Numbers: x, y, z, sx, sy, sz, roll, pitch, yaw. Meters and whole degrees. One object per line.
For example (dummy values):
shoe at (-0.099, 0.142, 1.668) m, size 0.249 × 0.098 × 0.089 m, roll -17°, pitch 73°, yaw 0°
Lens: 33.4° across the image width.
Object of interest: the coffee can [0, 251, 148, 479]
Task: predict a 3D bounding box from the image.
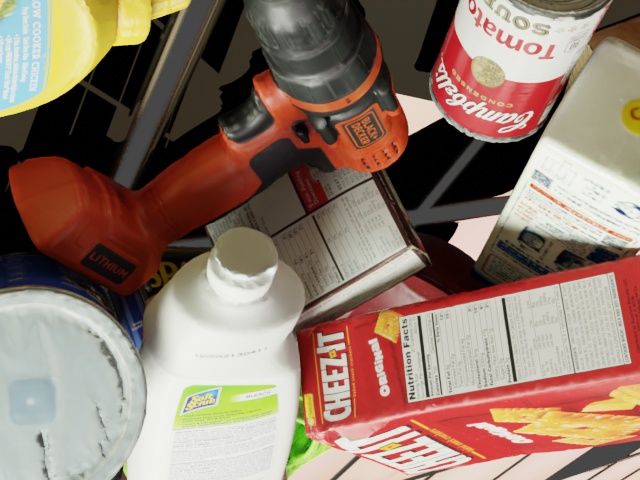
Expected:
coffee can at (-0.146, 0.064, 0.534) m, size 0.102 × 0.103 × 0.140 m, roll -18°, pitch -169°, yaw -13°

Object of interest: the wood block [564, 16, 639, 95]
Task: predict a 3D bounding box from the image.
wood block at (0.269, -0.103, 0.667) m, size 0.206 × 0.090 × 0.091 m, roll -21°, pitch 157°, yaw -7°

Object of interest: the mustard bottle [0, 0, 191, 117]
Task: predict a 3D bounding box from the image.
mustard bottle at (-0.137, -0.081, 0.376) m, size 0.191 × 0.058 × 0.096 m, roll -12°, pitch 146°, yaw -25°

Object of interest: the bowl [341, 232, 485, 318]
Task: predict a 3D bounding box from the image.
bowl at (0.073, 0.044, 0.765) m, size 0.055 × 0.162 × 0.162 m, roll -58°, pitch 171°, yaw -28°

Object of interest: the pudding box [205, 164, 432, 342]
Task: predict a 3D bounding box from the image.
pudding box at (-0.004, 0.001, 0.627) m, size 0.113 × 0.090 × 0.039 m, roll -31°, pitch 154°, yaw 13°

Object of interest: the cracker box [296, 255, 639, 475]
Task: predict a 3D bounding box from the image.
cracker box at (0.117, 0.083, 0.624) m, size 0.214 × 0.072 × 0.164 m, roll -14°, pitch 155°, yaw 21°

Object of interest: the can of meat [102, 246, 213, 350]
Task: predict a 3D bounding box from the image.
can of meat at (-0.090, 0.054, 0.664) m, size 0.101 × 0.084 × 0.058 m, roll 3°, pitch 144°, yaw -45°

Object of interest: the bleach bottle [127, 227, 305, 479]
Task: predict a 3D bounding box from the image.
bleach bottle at (-0.049, 0.078, 0.575) m, size 0.102 × 0.068 × 0.251 m, roll -10°, pitch 147°, yaw -20°

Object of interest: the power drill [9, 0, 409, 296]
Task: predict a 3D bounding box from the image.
power drill at (-0.052, -0.049, 0.522) m, size 0.188 × 0.057 × 0.184 m, roll -27°, pitch 156°, yaw 7°

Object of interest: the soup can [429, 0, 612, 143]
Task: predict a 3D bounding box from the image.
soup can at (0.099, -0.104, 0.532) m, size 0.068 × 0.068 × 0.102 m, roll -16°, pitch 156°, yaw -17°
